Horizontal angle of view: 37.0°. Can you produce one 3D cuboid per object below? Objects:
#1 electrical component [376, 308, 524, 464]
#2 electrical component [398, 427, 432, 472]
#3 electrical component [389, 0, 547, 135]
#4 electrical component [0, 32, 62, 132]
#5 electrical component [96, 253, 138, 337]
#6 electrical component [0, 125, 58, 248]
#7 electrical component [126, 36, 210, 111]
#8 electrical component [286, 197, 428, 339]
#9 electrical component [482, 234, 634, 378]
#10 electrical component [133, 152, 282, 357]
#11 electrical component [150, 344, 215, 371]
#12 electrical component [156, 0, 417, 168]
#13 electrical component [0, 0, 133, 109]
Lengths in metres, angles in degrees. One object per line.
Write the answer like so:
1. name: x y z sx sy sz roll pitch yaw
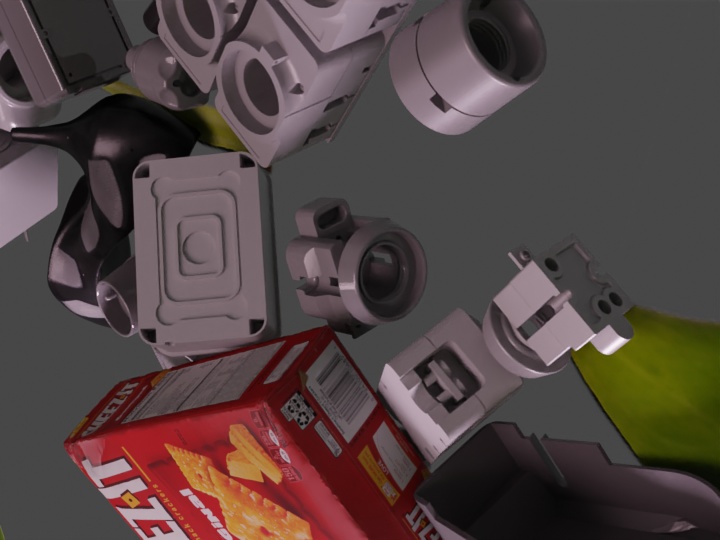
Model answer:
1. electrical component: 0.048 0.060 0.567 0.050 0.056 0.089 50 166 12
2. electrical component: 0.024 0.133 0.675 0.045 0.045 0.055 28 135 36
3. electrical component: 0.049 -0.094 0.475 0.047 0.055 0.055 -27 93 51
4. electrical component: -0.267 -0.156 0.814 0.059 0.054 0.095 20 129 42
5. electrical component: -0.137 0.001 0.749 0.044 0.077 0.079 49 143 15
6. electrical component: -0.294 -0.071 0.872 0.048 0.099 0.099 33 138 14
7. electrical component: -0.122 -0.125 0.669 0.062 0.043 0.043 26 133 40
8. electrical component: 0.000 0.000 0.599 0.057 0.058 0.078 9 121 51
9. electrical component: 0.090 0.020 0.514 0.066 0.048 0.055 51 136 11
10. electrical component: -0.091 -0.008 0.646 0.057 0.078 0.113 65 -159 -78
11. electrical component: -0.102 0.052 0.747 0.062 0.061 0.096 33 158 19
12. electrical component: -0.034 -0.147 0.532 0.105 0.060 0.186 52 144 11
13. electrical component: -0.203 -0.164 0.724 0.061 0.062 0.096 -9 107 53
